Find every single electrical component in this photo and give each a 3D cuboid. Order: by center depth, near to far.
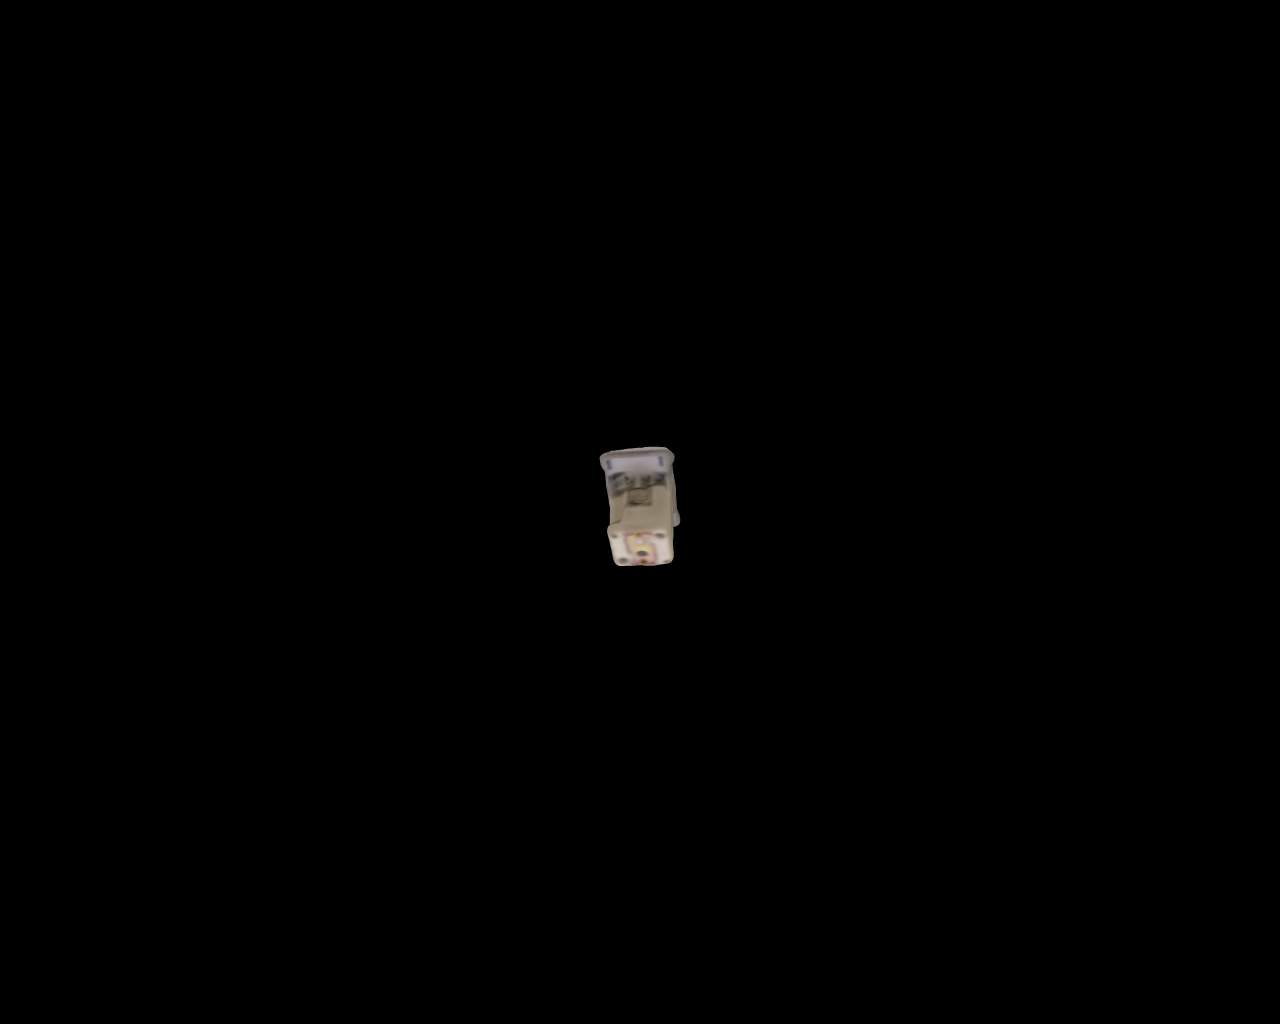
[{"bbox_3d":[0.001,-0.003,0.650,0.042,0.064,0.081,-3,-33,5],"label":"electrical component"}]
